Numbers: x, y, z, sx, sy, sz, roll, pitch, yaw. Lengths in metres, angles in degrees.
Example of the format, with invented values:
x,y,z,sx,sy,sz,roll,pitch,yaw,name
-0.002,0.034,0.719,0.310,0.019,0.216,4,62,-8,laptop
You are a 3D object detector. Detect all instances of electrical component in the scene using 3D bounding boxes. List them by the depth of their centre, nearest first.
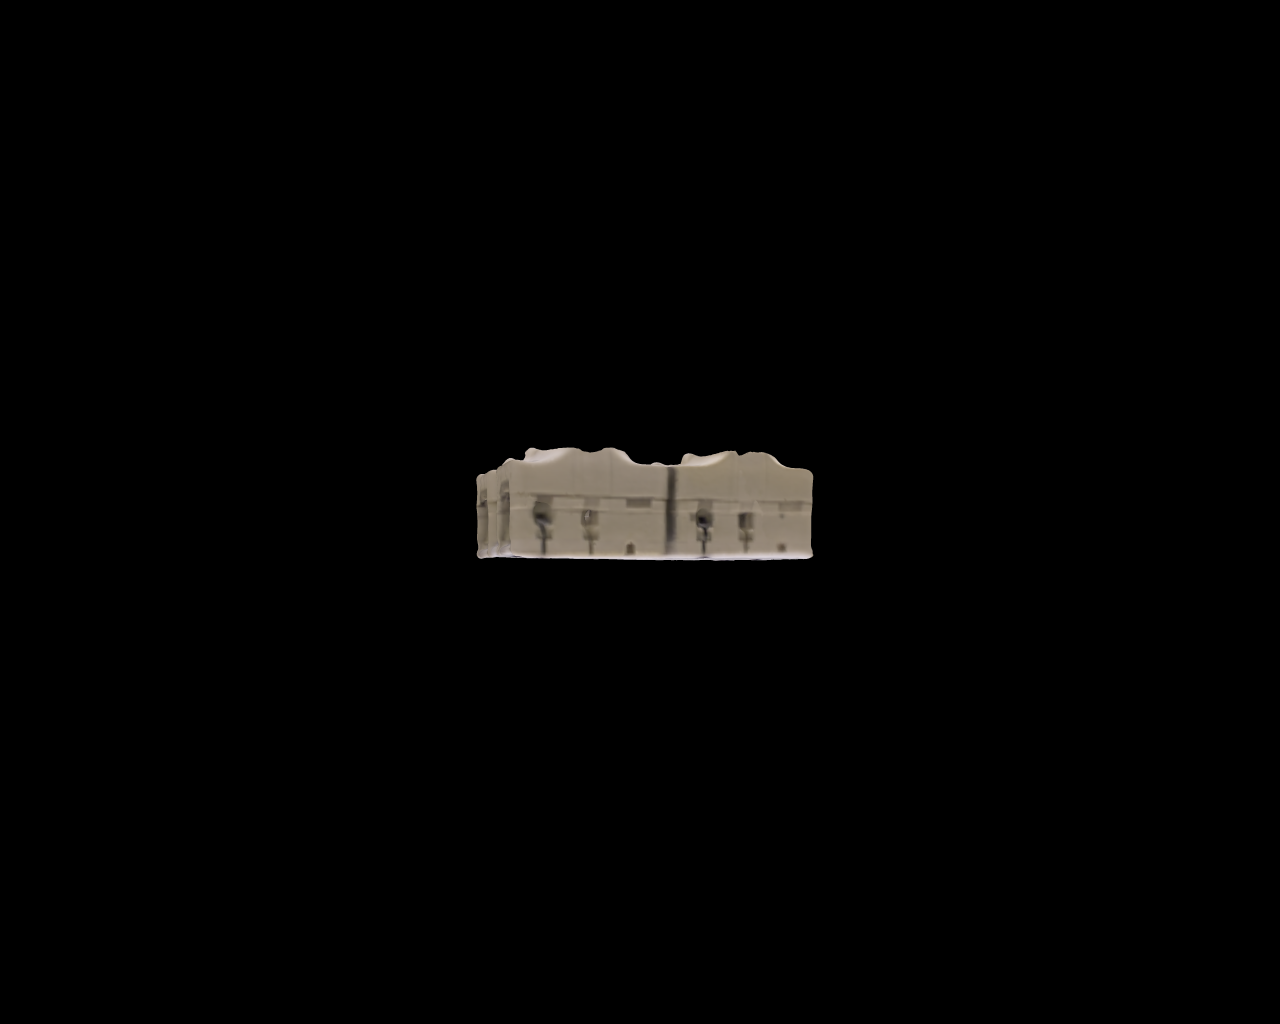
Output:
x,y,z,sx,sy,sz,roll,pitch,yaw,name
0.001,-0.003,0.650,0.186,0.060,0.105,1,-3,-20,electrical component
